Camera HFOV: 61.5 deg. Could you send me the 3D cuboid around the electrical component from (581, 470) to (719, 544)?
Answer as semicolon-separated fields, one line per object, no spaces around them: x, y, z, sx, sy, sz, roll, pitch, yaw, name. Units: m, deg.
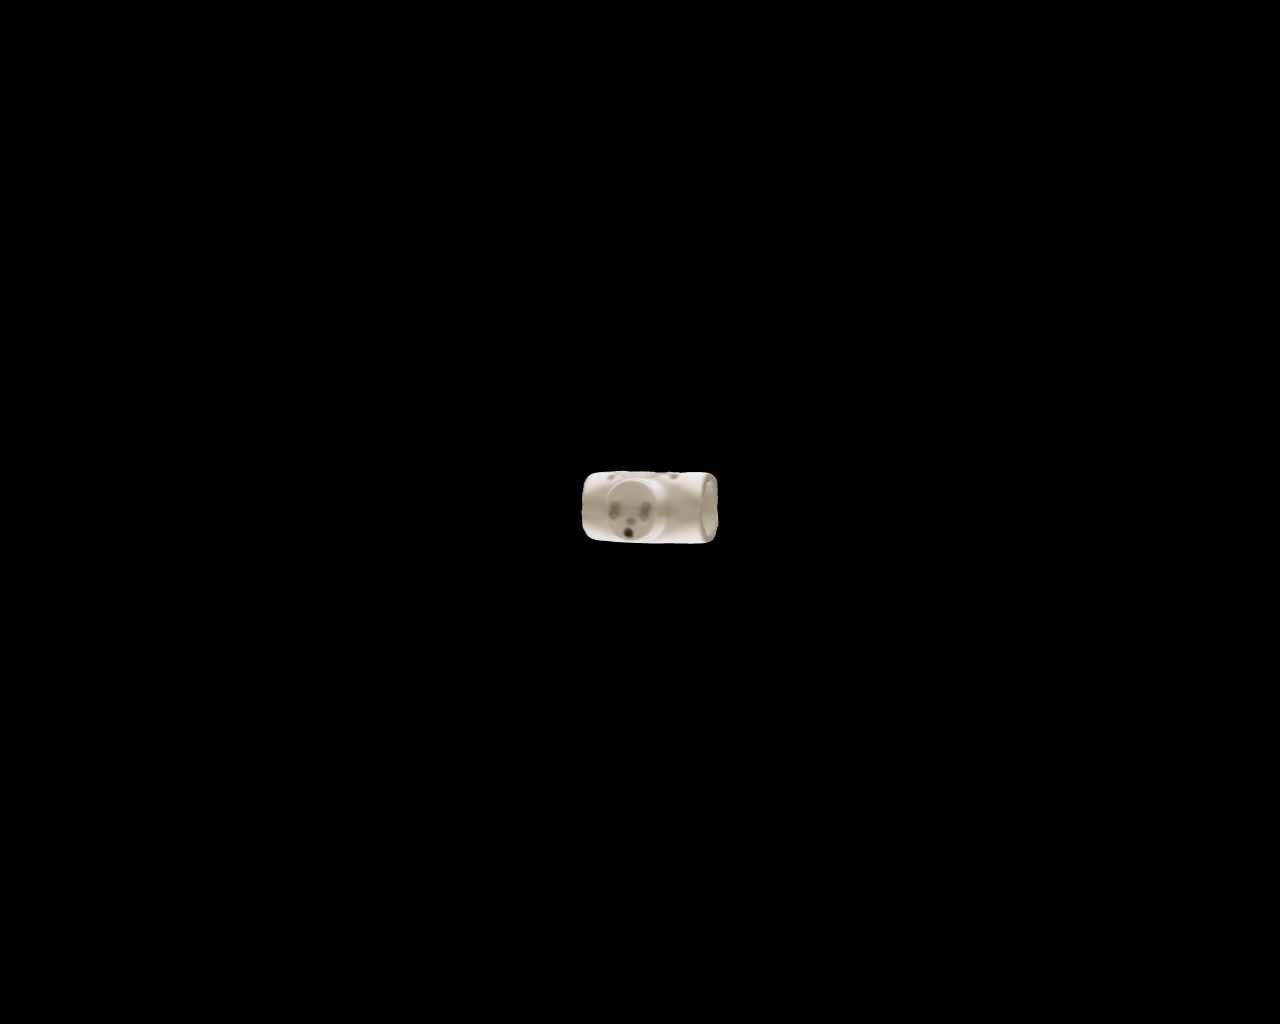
0.001;-0.003;0.650;0.077;0.044;0.079;1;4;20;electrical component
